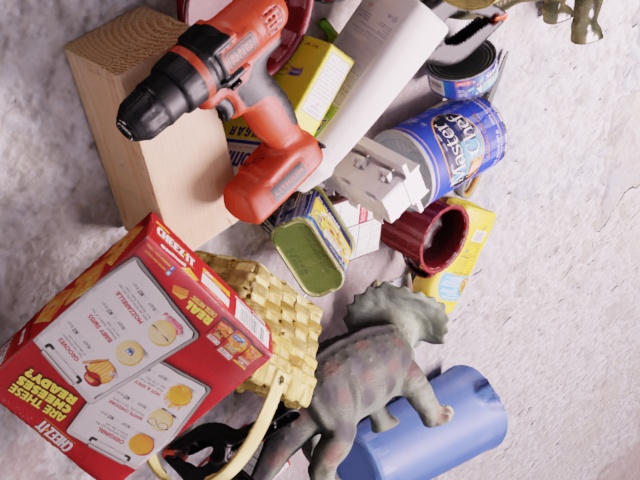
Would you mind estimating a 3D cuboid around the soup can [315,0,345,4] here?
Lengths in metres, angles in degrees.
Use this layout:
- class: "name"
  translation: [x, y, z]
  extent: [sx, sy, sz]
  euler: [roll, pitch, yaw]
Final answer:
- class: "soup can"
  translation: [0.003, -0.292, 1.046]
  extent: [0.068, 0.069, 0.102]
  euler: [-48, 139, -15]

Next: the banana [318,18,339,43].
- class: "banana"
  translation: [0.001, -0.141, 1.167]
  extent: [0.069, 0.037, 0.198]
  euler: [9, 105, -25]

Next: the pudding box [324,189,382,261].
- class: "pudding box"
  translation: [0.025, -0.018, 1.265]
  extent: [0.113, 0.039, 0.090]
  euler: [-18, 127, -38]

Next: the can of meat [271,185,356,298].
- class: "can of meat"
  translation: [-0.008, 0.002, 1.172]
  extent: [0.057, 0.084, 0.102]
  euler: [-26, 111, 20]

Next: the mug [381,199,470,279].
- class: "mug"
  translation: [0.128, -0.006, 1.349]
  extent: [0.093, 0.082, 0.117]
  euler: [-29, 132, -34]

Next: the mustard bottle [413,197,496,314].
- class: "mustard bottle"
  translation: [0.170, 0.040, 1.443]
  extent: [0.096, 0.058, 0.192]
  euler: [8, 106, -58]

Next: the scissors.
- class: "scissors"
  translation: [0.198, -0.146, 1.393]
  extent: [0.096, 0.016, 0.202]
  euler: [-15, 123, -42]

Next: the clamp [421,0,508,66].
- class: "clamp"
  translation: [0.117, -0.226, 1.210]
  extent: [0.209, 0.036, 0.165]
  euler: [-12, 125, -25]

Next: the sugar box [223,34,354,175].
- class: "sugar box"
  translation: [-0.048, -0.122, 1.074]
  extent: [0.048, 0.093, 0.176]
  euler: [32, 88, -45]

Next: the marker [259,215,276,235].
- class: "marker"
  translation: [-0.070, -0.033, 1.166]
  extent: [0.020, 0.020, 0.121]
  euler: [-54, 141, -9]

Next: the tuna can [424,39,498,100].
- class: "tuna can"
  translation: [0.169, -0.205, 1.268]
  extent: [0.086, 0.086, 0.034]
  euler: [-42, 140, -23]

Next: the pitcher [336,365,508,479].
- class: "pitcher"
  translation: [0.136, 0.285, 1.515]
  extent: [0.242, 0.145, 0.149]
  euler: [-20, 114, -35]

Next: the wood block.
- class: "wood block"
  translation: [-0.148, -0.096, 0.983]
  extent: [0.090, 0.090, 0.206]
  euler: [-36, 136, -28]

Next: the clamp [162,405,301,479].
- class: "clamp"
  translation: [-0.097, 0.235, 1.200]
  extent: [0.039, 0.172, 0.120]
  euler: [55, 49, -48]

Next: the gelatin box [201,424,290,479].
- class: "gelatin box"
  translation: [-0.093, 0.275, 1.286]
  extent: [0.089, 0.073, 0.030]
  euler: [-40, 137, -25]

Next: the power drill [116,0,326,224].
- class: "power drill"
  translation: [-0.078, -0.103, 0.935]
  extent: [0.184, 0.057, 0.187]
  euler: [-44, 139, -20]

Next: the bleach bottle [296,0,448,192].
- class: "bleach bottle"
  translation: [0.019, -0.146, 1.104]
  extent: [0.068, 0.103, 0.251]
  euler: [31, 101, -41]

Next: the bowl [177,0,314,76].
- class: "bowl"
  translation: [-0.080, -0.227, 1.004]
  extent: [0.161, 0.055, 0.162]
  euler: [-26, 130, -36]

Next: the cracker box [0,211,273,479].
- class: "cracker box"
  translation: [-0.175, 0.104, 0.984]
  extent: [0.214, 0.072, 0.164]
  euler: [-40, 110, 13]

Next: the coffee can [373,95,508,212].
- class: "coffee can"
  translation: [0.143, -0.108, 1.286]
  extent: [0.140, 0.103, 0.103]
  euler: [-30, 132, -34]
